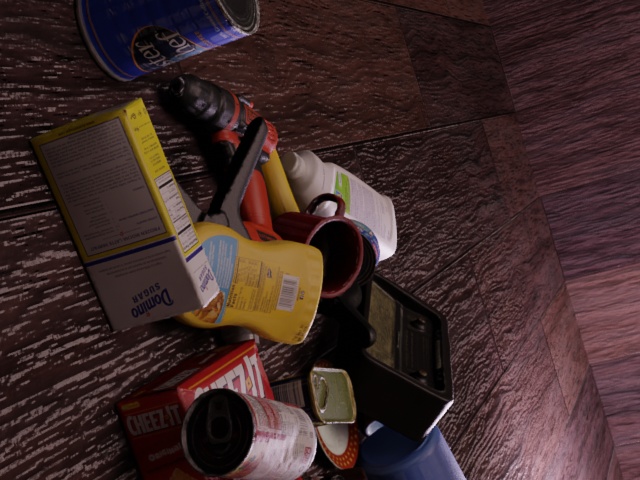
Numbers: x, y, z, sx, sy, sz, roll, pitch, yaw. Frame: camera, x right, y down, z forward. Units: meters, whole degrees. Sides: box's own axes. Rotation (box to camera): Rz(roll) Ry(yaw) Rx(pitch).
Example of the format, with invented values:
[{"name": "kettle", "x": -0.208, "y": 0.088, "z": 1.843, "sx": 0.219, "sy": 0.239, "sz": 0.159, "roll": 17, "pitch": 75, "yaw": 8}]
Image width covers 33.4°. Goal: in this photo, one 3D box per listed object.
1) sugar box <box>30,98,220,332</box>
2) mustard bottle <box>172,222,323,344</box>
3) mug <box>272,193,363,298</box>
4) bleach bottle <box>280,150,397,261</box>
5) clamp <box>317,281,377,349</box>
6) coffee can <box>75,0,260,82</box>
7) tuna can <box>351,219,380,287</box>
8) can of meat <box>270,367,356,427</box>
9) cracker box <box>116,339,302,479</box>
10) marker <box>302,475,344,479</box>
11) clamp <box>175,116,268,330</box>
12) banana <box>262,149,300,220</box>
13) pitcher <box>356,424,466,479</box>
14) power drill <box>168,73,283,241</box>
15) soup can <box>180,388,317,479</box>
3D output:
[{"name": "sugar box", "x": -0.159, "y": -0.019, "z": 0.881, "sx": 0.176, "sy": 0.093, "sz": 0.048, "roll": 69, "pitch": 22, "yaw": -15}, {"name": "mustard bottle", "x": -0.093, "y": 0.035, "z": 0.976, "sx": 0.191, "sy": 0.058, "sz": 0.096, "roll": 13, "pitch": 90, "yaw": -30}, {"name": "mug", "x": -0.008, "y": 0.001, "z": 1.202, "sx": 0.093, "sy": 0.082, "sz": 0.117, "roll": 25, "pitch": 82, "yaw": -43}, {"name": "bleach bottle", "x": 0.019, "y": -0.056, "z": 1.393, "sx": 0.250, "sy": 0.068, "sz": 0.102, "roll": 38, "pitch": 41, "yaw": -53}, {"name": "clamp", "x": 0.018, "y": 0.075, "z": 1.243, "sx": 0.171, "sy": 0.120, "sz": 0.039, "roll": -57, "pitch": 168, "yaw": -64}, {"name": "coffee can", "x": -0.141, "y": -0.218, "z": 0.999, "sx": 0.102, "sy": 0.140, "sz": 0.103, "roll": 49, "pitch": 33, "yaw": -47}, {"name": "tuna can", "x": 0.032, "y": 0.017, "z": 1.336, "sx": 0.086, "sy": 0.086, "sz": 0.033, "roll": 68, "pitch": 21, "yaw": -16}, {"name": "can of meat", "x": -0.022, "y": 0.168, "z": 1.098, "sx": 0.102, "sy": 0.084, "sz": 0.057, "roll": 19, "pitch": 58, "yaw": -64}, {"name": "cracker box", "x": -0.079, "y": 0.212, "z": 0.943, "sx": 0.164, "sy": 0.072, "sz": 0.214, "roll": -27, "pitch": 100, "yaw": -69}, {"name": "marker", "x": -0.015, "y": 0.238, "z": 1.029, "sx": 0.020, "sy": 0.121, "sz": 0.020, "roll": 9, "pitch": 73, "yaw": -33}, {"name": "clamp", "x": -0.117, "y": -0.019, "z": 1.019, "sx": 0.164, "sy": 0.036, "sz": 0.210, "roll": 0, "pitch": 87, "yaw": -35}, {"name": "banana", "x": -0.044, "y": -0.040, "z": 1.264, "sx": 0.069, "sy": 0.037, "sz": 0.198, "roll": -100, "pitch": 168, "yaw": -69}, {"name": "pitcher", "x": 0.130, "y": 0.348, "z": 1.302, "sx": 0.149, "sy": 0.145, "sz": 0.243, "roll": -81, "pitch": 147, "yaw": -67}, {"name": "power drill", "x": -0.093, "y": -0.071, "z": 1.129, "sx": 0.184, "sy": 0.057, "sz": 0.187, "roll": 26, "pitch": 53, "yaw": -59}, {"name": "soup can", "x": -0.055, "y": 0.159, "z": 0.857, "sx": 0.102, "sy": 0.069, "sz": 0.068, "roll": 26, "pitch": 51, "yaw": -57}]
